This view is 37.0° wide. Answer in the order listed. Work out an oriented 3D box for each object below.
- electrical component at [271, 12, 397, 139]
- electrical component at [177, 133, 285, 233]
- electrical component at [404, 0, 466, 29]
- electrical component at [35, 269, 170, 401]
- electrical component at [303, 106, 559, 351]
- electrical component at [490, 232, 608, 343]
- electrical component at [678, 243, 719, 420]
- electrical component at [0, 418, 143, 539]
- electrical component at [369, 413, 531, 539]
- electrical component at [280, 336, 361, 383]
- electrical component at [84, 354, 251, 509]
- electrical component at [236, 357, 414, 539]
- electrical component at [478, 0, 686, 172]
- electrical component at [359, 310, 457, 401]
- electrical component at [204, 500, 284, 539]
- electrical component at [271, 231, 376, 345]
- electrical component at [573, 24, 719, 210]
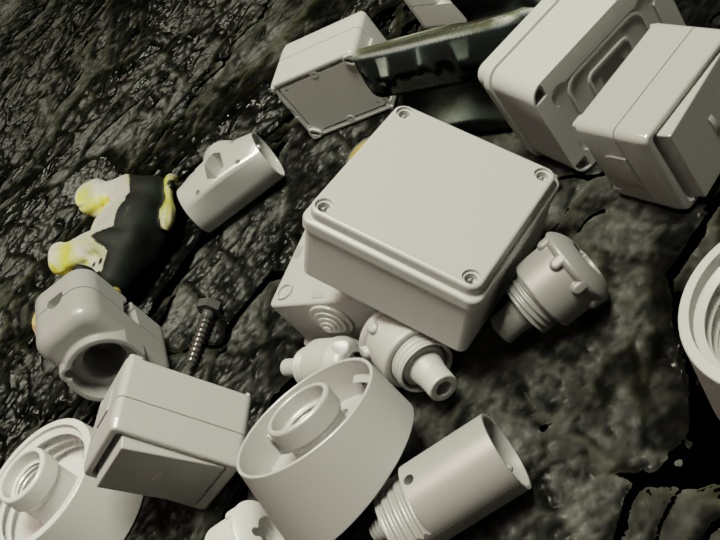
[{"bbox_3d":[-0.011,-0.156,0.841,0.096,0.061,0.061,-17,44,32],"label":"electrical component"},{"bbox_3d":[-0.107,-0.079,0.871,0.077,0.043,0.079,-36,36,11],"label":"electrical component"},{"bbox_3d":[0.079,-0.218,0.819,0.095,0.059,0.053,8,60,48],"label":"electrical component"},{"bbox_3d":[-0.182,0.053,0.764,0.054,0.095,0.059,-37,37,9],"label":"electrical component"},{"bbox_3d":[0.040,-0.026,0.608,0.109,0.056,0.108,27,53,16],"label":"electrical component"},{"bbox_3d":[0.099,0.014,0.581,0.062,0.048,0.048,-42,35,15],"label":"electrical component"},{"bbox_3d":[0.192,0.021,0.467,0.108,0.060,0.108,-25,40,23],"label":"electrical component"},{"bbox_3d":[-0.204,0.150,0.716,0.108,0.060,0.108,-26,39,23],"label":"electrical component"},{"bbox_3d":[0.040,0.111,0.537,0.081,0.043,0.043,-35,36,12],"label":"electrical component"},{"bbox_3d":[-0.024,0.059,0.660,0.061,0.035,0.035,-8,49,42],"label":"electrical component"},{"bbox_3d":[-0.111,0.104,0.652,0.061,0.096,0.061,-52,24,43],"label":"electrical component"},{"bbox_3d":[-0.016,0.097,0.574,0.099,0.064,0.099,-34,18,12],"label":"electrical component"},{"bbox_3d":[0.137,-0.127,0.656,0.113,0.078,0.057,-47,39,-5],"label":"electrical component"},{"bbox_3d":[0.032,0.049,0.608,0.048,0.048,0.062,-43,43,1],"label":"electrical component"},{"bbox_3d":[-0.071,0.160,0.594,0.062,0.048,0.048,-36,36,21],"label":"electrical component"},{"bbox_3d":[0.000,0.000,0.684,0.100,0.048,0.099,-5,50,41],"label":"electrical component"},{"bbox_3d":[0.178,-0.089,0.592,0.096,0.061,0.061,-51,36,-10],"label":"electrical component"}]
